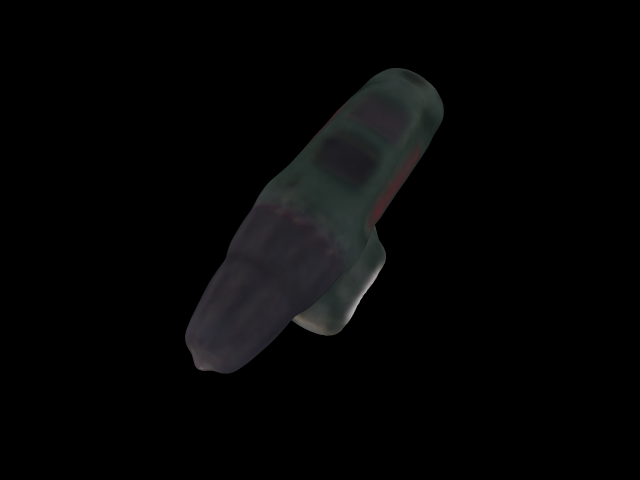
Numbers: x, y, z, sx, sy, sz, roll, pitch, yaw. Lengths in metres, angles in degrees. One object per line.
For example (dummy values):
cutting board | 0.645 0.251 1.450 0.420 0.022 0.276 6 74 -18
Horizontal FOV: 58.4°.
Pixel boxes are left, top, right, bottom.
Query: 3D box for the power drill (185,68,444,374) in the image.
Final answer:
power drill | 0.004 0.001 0.400 0.075 0.208 0.230 30 75 10
